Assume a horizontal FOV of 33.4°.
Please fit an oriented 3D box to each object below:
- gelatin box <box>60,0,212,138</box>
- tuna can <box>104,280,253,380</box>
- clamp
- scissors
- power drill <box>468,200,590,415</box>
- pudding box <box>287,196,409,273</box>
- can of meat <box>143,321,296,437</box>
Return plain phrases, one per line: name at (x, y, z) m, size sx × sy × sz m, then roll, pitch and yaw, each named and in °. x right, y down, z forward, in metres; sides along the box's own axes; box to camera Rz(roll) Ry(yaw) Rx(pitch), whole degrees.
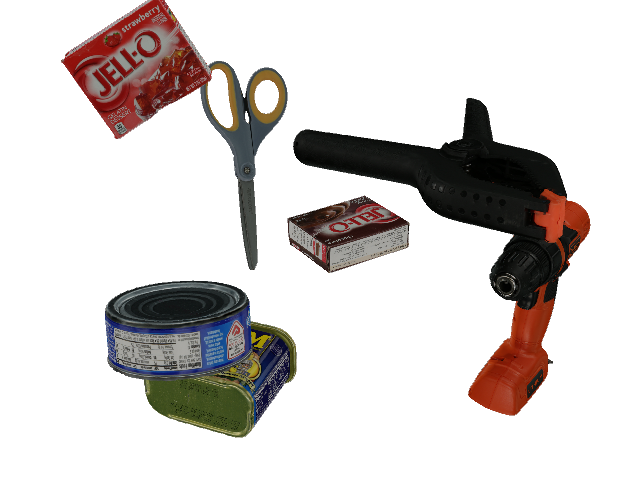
gelatin box at (-0.138, -0.131, 0.806) m, size 0.089 × 0.073 × 0.030 m, roll -31°, pitch 20°, yaw 7°
tuna can at (-0.083, 0.051, 0.627) m, size 0.086 × 0.034 × 0.086 m, roll -2°, pitch 15°, yaw 0°
clamp at (0.086, -0.049, 0.729) m, size 0.164 × 0.036 × 0.210 m, roll -11°, pitch 28°, yaw -19°
scissors at (-0.059, -0.081, 1.042) m, size 0.096 × 0.202 × 0.016 m, roll -22°, pitch 9°, yaw -22°
power drill at (0.192, 0.068, 1.002) m, size 0.057 × 0.188 × 0.184 m, roll 24°, pitch 31°, yaw 24°
pudding box at (0.032, -0.009, 1.225) m, size 0.113 × 0.039 × 0.090 m, roll -19°, pitch 31°, yaw -26°
can of meat at (-0.082, 0.109, 0.874) m, size 0.102 × 0.057 × 0.083 m, roll 12°, pitch 32°, yaw 19°
